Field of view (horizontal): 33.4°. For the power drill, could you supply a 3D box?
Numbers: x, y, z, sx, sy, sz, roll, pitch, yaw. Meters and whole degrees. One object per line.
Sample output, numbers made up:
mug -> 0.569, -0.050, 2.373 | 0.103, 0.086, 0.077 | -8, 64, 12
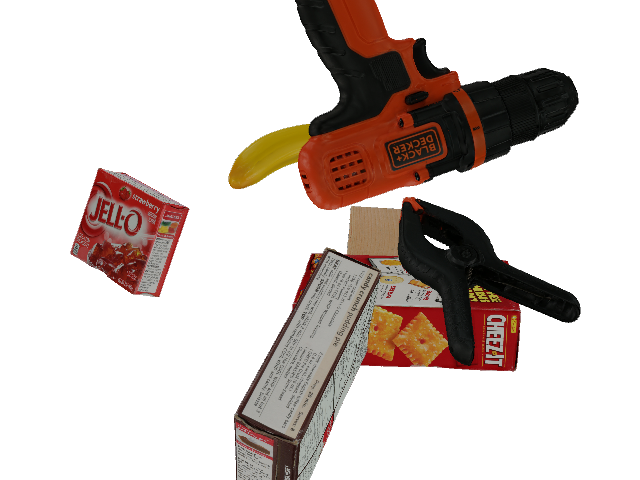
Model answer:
power drill -> 0.055, -0.128, 0.652 | 0.184, 0.187, 0.057 | -20, 8, -11

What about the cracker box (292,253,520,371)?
cracker box -> 0.086, 0.070, 1.074 | 0.214, 0.072, 0.164 | 2, 16, 5

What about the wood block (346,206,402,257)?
wood block -> 0.085, 0.032, 1.559 | 0.091, 0.090, 0.206 | 4, 25, 0

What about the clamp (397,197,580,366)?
clamp -> 0.126, 0.024, 0.863 | 0.120, 0.039, 0.171 | -7, 47, -25

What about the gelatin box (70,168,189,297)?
gelatin box -> -0.148, -0.007, 0.815 | 0.089, 0.073, 0.030 | 27, 11, 39

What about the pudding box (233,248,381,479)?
pudding box -> -0.007, 0.074, 0.574 | 0.039, 0.113, 0.090 | 20, -33, 11

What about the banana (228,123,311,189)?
banana -> -0.017, -0.091, 1.110 | 0.197, 0.037, 0.070 | -9, 46, -31
